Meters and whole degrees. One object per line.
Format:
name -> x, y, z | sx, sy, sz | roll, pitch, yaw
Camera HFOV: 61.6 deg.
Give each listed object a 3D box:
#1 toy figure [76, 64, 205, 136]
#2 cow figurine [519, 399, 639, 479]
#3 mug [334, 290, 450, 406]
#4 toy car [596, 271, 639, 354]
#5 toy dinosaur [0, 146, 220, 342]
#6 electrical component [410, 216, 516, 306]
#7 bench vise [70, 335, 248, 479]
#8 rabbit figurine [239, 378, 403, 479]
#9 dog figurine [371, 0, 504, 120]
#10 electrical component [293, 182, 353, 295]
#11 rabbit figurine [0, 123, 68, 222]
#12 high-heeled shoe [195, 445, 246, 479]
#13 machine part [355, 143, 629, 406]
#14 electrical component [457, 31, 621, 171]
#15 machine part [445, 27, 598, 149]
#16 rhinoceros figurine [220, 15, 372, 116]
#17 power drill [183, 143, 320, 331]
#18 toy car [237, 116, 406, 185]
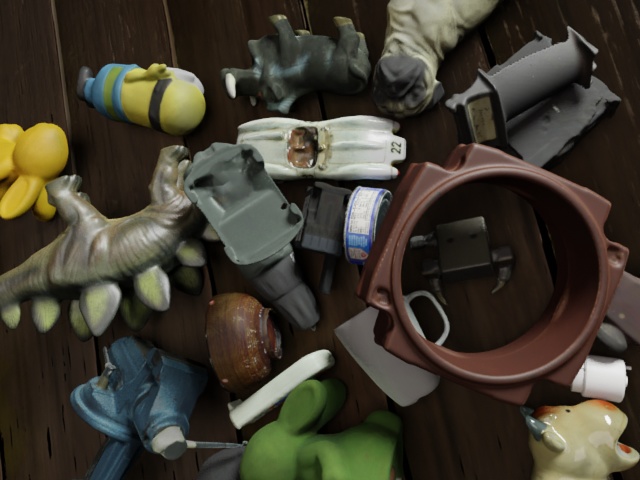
toy figure -> -0.239, -0.189, 0.723 | 0.180, 0.082, 0.089 | 7, 105, 15
cow figurine -> 0.225, 0.237, 0.491 | 0.127, 0.085, 0.194 | 23, 93, 16
mug -> 0.087, 0.110, 0.566 | 0.109, 0.081, 0.107 | -32, 83, 2
toy car -> 0.337, 0.101, 0.477 | 0.202, 0.053, 0.089 | 39, 107, 17
toy dinosaur -> -0.271, 0.019, 0.666 | 0.472, 0.105, 0.198 | -21, 80, 0
electrical component -> 0.152, 0.021, 0.567 | 0.102, 0.045, 0.078 | -17, 49, 16
bench vise -> -0.226, 0.228, 0.626 | 0.224, 0.128, 0.240 | 29, 89, 42
rabbit figurine -> -0.005, 0.226, 0.559 | 0.170, 0.121, 0.159 | 3, 78, 19
dog figurine -> 0.143, -0.230, 0.584 | 0.172, 0.121, 0.190 | 1, 108, 8
electrical component -> -0.001, -0.002, 0.607 | 0.048, 0.075, 0.119 | 14, 91, -10
rabbit figurine -> -0.436, -0.106, 0.768 | 0.173, 0.122, 0.162 | -15, 83, 18
high-heeled shoe -> -0.081, 0.366, 0.616 | 0.145, 0.086, 0.248 | -30, 91, -16
machine part -> 0.149, 0.029, 0.485 | 0.201, 0.087, 0.201 | 23, 93, -2
electrical component -> 0.212, -0.126, 0.552 | 0.134, 0.058, 0.115 | -44, 69, 11
machine part -> 0.186, -0.136, 0.498 | 0.139, 0.084, 0.039 | -31, 40, 6
rhinoceros figurine -> -0.030, -0.207, 0.653 | 0.191, 0.073, 0.112 | 2, 95, 20
power drill -> -0.062, -0.005, 0.552 | 0.086, 0.207, 0.232 | -34, 85, -4
toy car -> -0.002, -0.104, 0.624 | 0.202, 0.056, 0.073 | 2, 84, 14
